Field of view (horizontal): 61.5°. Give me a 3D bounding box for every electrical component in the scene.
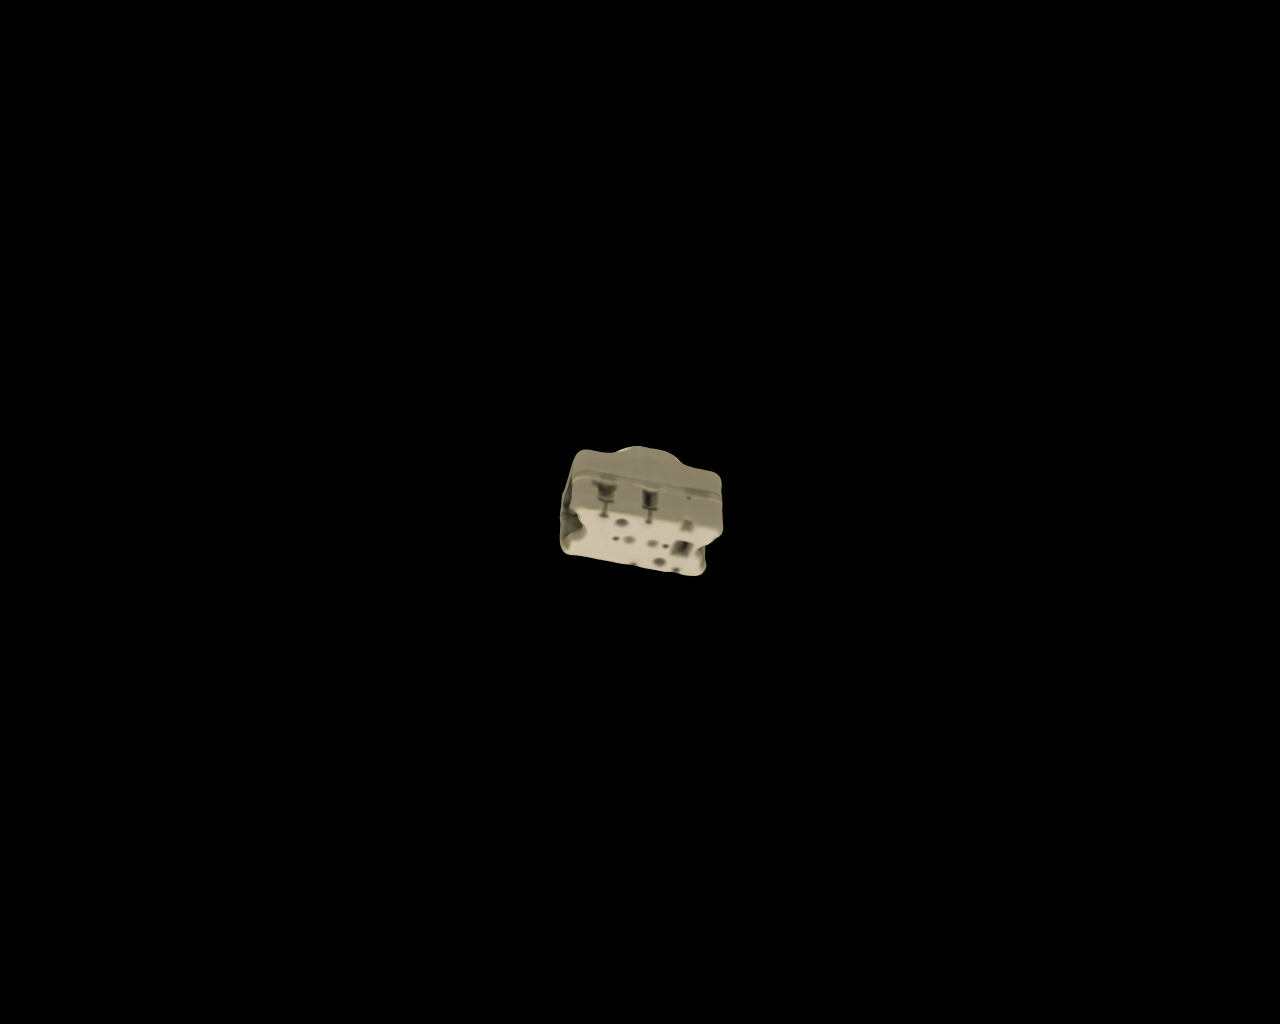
[{"bbox_3d":[0.001,-0.003,0.650,0.089,0.056,0.050,10,-43,-11],"label":"electrical component"}]
